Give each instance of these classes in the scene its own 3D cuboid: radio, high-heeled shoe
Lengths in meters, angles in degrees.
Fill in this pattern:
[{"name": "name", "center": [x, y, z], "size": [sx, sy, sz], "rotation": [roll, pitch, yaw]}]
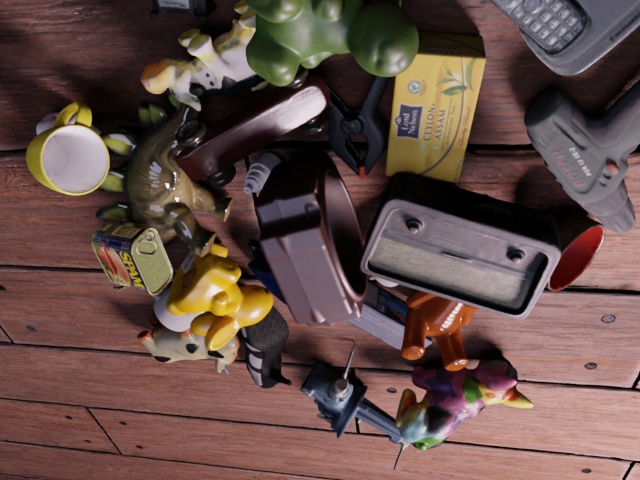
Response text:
[{"name": "radio", "center": [0.177, 0.007, 0.689], "size": [0.230, 0.073, 0.131], "rotation": [16, 129, 2]}, {"name": "high-heeled shoe", "center": [-0.128, 0.193, 1.061], "size": [0.145, 0.086, 0.248], "rotation": [7, 122, 52]}]

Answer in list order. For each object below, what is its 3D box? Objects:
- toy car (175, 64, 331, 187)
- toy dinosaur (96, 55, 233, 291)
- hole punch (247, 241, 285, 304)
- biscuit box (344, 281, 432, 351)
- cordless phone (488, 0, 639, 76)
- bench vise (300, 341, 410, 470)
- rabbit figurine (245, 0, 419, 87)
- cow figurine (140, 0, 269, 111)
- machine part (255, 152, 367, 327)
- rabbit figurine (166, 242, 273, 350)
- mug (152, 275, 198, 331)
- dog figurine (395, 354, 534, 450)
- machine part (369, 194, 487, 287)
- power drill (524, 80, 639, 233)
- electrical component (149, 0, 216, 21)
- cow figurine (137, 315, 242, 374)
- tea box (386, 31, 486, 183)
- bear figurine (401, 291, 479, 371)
[{"name": "toy car", "center": [-0.081, -0.139, 0.651], "size": [0.202, 0.053, 0.089], "rotation": [-29, 140, 4]}, {"name": "toy dinosaur", "center": [-0.235, -0.066, 0.806], "size": [0.199, 0.105, 0.470], "rotation": [23, 124, 2]}, {"name": "hole punch", "center": [-0.052, 0.063, 0.891], "size": [0.116, 0.092, 0.142], "rotation": [-19, 129, 32]}, {"name": "biscuit box", "center": [0.101, 0.127, 0.932], "size": [0.202, 0.059, 0.063], "rotation": [31, 130, -15]}, {"name": "cordless phone", "center": [0.237, -0.268, 0.524], "size": [0.184, 0.089, 0.146], "rotation": [34, 131, -12]}, {"name": "bench vise", "center": [0.079, 0.338, 1.077], "size": [0.241, 0.129, 0.223], "rotation": [29, 142, 9]}, {"name": "rabbit figurine", "center": [0.027, -0.220, 0.564], "size": [0.170, 0.159, 0.121], "rotation": [26, 137, 14]}, {"name": "cow figurine", "center": [-0.122, -0.204, 0.639], "size": [0.167, 0.068, 0.098], "rotation": [-29, 133, 2]}, {"name": "machine part", "center": [-0.001, -0.002, 0.727], "size": [0.087, 0.201, 0.200], "rotation": [-13, 117, 17]}, {"name": "rabbit figurine", "center": [-0.157, 0.102, 0.901], "size": [0.173, 0.162, 0.122], "rotation": [27, 179, -39]}, {"name": "mug", "center": [-0.247, 0.097, 0.977], "size": [0.107, 0.081, 0.109], "rotation": [-38, 110, 23]}, {"name": "dog figurine", "center": [0.264, 0.294, 0.977], "size": [0.219, 0.191, 0.108], "rotation": [-15, 122, 44]}, {"name": "machine part", "center": [0.150, 0.001, 0.792], "size": [0.079, 0.079, 0.243], "rotation": [37, 130, -21]}, {"name": "power drill", "center": [0.377, -0.122, 0.636], "size": [0.232, 0.086, 0.207], "rotation": [36, 137, -17]}, {"name": "electrical component", "center": [-0.163, -0.309, 0.596], "size": [0.075, 0.048, 0.119], "rotation": [4, 132, 9]}, {"name": "cow figurine", "center": [-0.247, 0.206, 1.068], "size": [0.195, 0.085, 0.127], "rotation": [-9, 124, 17]}, {"name": "tea box", "center": [0.136, -0.158, 0.655], "size": [0.098, 0.068, 0.169], "rotation": [5, 134, 8]}, {"name": "bear figurine", "center": [0.219, 0.103, 0.840], "size": [0.120, 0.132, 0.195], "rotation": [19, 140, -17]}]
